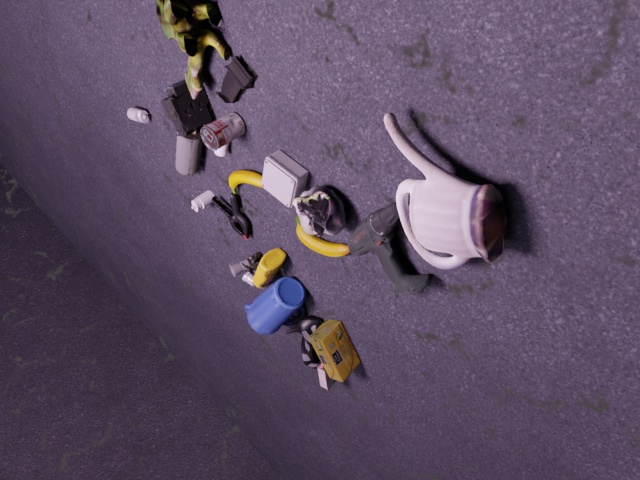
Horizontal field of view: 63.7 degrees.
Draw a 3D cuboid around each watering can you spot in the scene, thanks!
[{"bbox_3d":[0.235,-0.079,0.984,0.225,0.106,0.341,10,129,43],"label":"watering can"}]

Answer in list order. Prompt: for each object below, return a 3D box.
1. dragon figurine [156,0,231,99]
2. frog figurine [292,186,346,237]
[{"bbox_3d":[-0.347,-0.539,1.243,0.245,0.124,0.402,23,136,47],"label":"dragon figurine"},{"bbox_3d":[0.004,-0.065,1.297,0.138,0.123,0.158,32,179,11],"label":"frog figurine"}]
